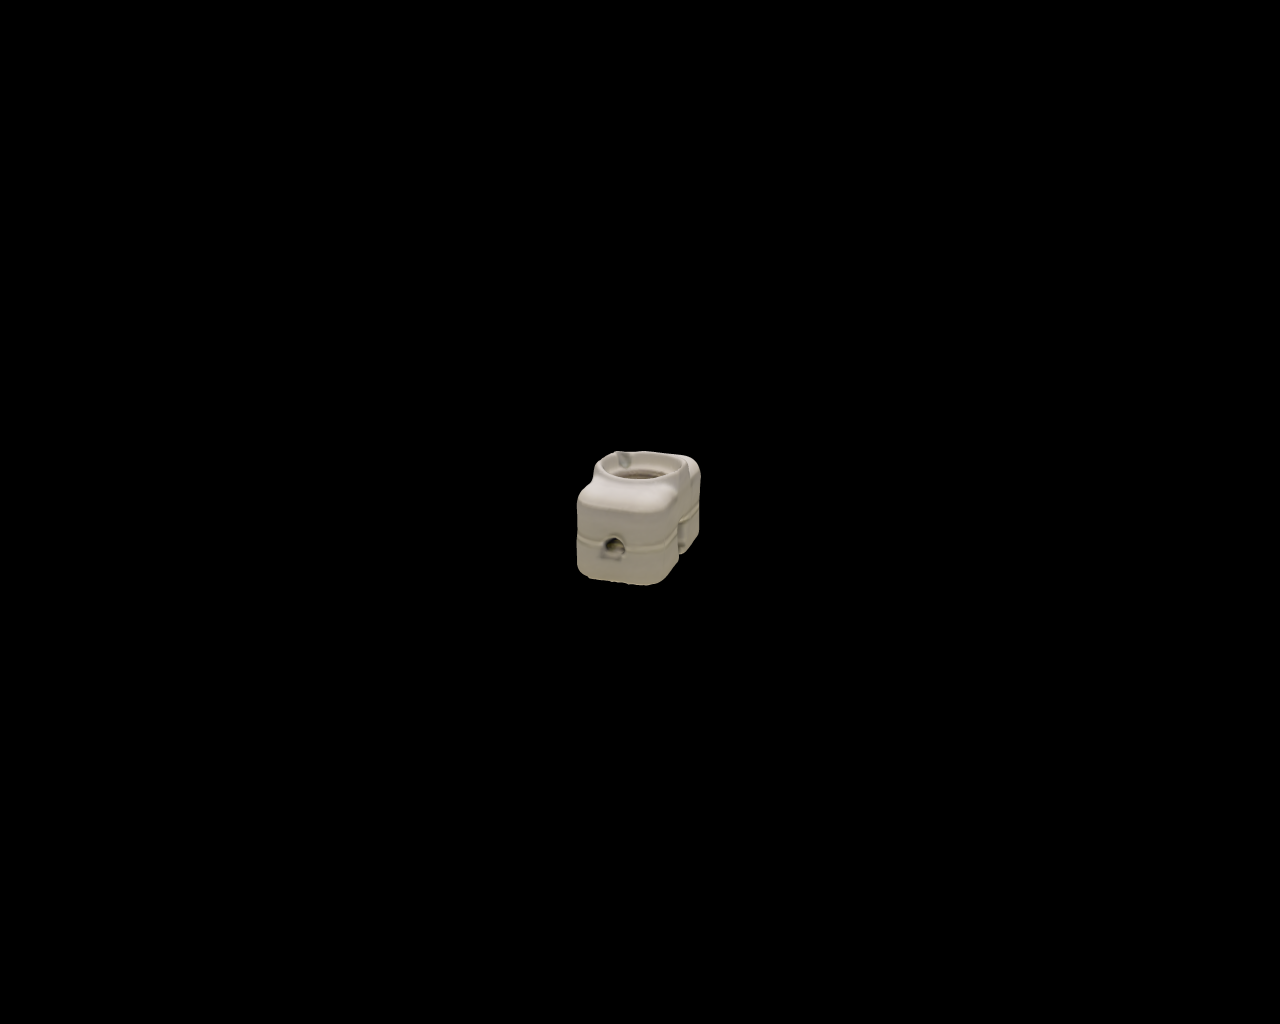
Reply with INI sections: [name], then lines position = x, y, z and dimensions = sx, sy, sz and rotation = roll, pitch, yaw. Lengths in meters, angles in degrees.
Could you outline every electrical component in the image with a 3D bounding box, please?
[electrical component]
position = 0.001, -0.003, 0.650
dimensions = 0.054, 0.059, 0.095
rotation = 7, 22, 18
